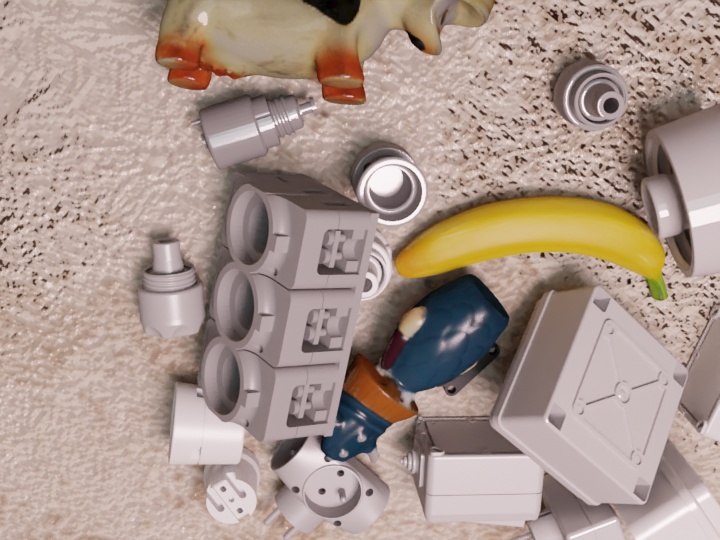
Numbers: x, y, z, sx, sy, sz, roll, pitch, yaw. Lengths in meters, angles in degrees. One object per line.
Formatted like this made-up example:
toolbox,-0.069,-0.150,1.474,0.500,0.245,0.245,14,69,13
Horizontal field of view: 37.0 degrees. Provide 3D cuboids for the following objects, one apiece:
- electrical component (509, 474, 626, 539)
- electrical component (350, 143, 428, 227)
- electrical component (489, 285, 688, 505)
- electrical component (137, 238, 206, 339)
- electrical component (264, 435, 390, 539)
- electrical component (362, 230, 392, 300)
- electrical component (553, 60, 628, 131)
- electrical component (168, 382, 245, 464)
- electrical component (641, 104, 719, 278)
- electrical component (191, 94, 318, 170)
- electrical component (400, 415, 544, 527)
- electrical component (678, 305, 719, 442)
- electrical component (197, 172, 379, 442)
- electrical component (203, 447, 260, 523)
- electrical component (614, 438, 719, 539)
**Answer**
electrical component,0.142,0.187,0.766,0.076,0.083,0.047,-21,108,1
electrical component,0.018,-0.056,0.690,0.045,0.055,0.045,-2,108,-5
electrical component,0.154,0.084,0.716,0.109,0.056,0.108,40,61,-24
electrical component,-0.124,0.011,0.704,0.043,0.043,0.062,-4,107,-5
electrical component,-0.033,0.158,0.759,0.077,0.044,0.079,42,99,-16
electrical component,0.000,0.000,0.703,0.048,0.062,0.048,-2,108,-5
electrical component,0.150,-0.109,0.684,0.043,0.062,0.043,-2,108,-5
electrical component,-0.104,0.105,0.731,0.047,0.055,0.055,6,107,-11
electrical component,0.215,-0.047,0.690,0.060,0.108,0.108,-15,109,5
electrical component,-0.065,-0.092,0.678,0.078,0.040,0.040,-18,109,0
electrical component,0.075,0.142,0.756,0.096,0.061,0.061,0,108,-6
electrical component,0.273,0.072,0.754,0.061,0.061,0.096,19,105,-11
electrical component,-0.052,0.021,0.681,0.062,0.089,0.150,-1,110,-37
electrical component,-0.089,0.150,0.750,0.040,0.046,0.040,-2,107,-6
electrical component,0.214,0.165,0.751,0.057,0.113,0.078,-34,108,6
